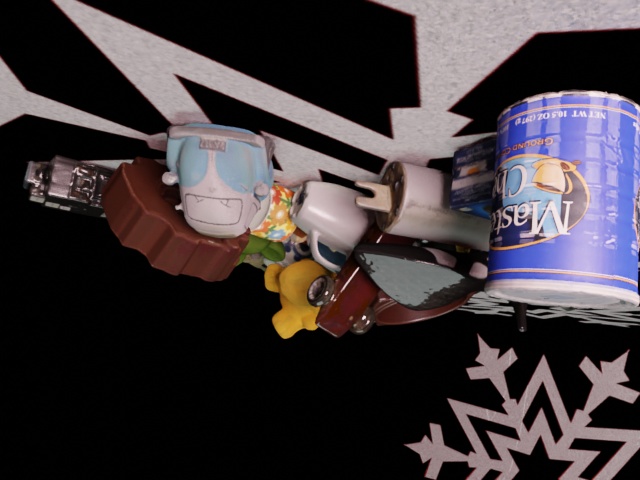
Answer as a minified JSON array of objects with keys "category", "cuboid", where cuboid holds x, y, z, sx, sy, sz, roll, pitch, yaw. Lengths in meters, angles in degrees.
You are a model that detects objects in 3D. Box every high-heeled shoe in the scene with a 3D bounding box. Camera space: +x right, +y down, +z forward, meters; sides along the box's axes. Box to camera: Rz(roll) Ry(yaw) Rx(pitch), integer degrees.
[{"category":"high-heeled shoe","cuboid":[0.158,0.018,0.631,0.249,0.145,0.086,25,133,-13]}]

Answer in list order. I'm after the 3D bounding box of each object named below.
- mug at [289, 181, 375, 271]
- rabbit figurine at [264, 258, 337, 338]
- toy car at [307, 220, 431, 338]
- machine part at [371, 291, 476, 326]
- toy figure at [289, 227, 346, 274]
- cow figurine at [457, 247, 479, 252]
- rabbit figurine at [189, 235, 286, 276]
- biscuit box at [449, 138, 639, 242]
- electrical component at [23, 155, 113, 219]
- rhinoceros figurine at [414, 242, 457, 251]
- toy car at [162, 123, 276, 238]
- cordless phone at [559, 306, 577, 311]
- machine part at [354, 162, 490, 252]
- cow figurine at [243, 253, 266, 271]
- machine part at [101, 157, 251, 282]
[{"category":"mug","cuboid":[0.014,-0.020,0.677,0.107,0.109,0.081,24,164,-22]},{"category":"rabbit figurine","cuboid":[-0.010,0.081,0.823,0.162,0.122,0.173,-2,161,4]},{"category":"toy car","cuboid":[0.062,0.022,0.637,0.089,0.202,0.053,36,179,-34]},{"category":"machine part","cuboid":[0.178,0.088,0.991,0.201,0.087,0.201,-7,157,-11]},{"category":"toy figure","cuboid":[-0.001,-0.004,0.761,0.155,0.058,0.064,33,145,11]},{"category":"cow figurine","cuboid":[0.269,0.026,0.840,0.167,0.068,0.098,1,163,13]},{"category":"rabbit figurine","cuboid":[-0.123,-0.002,0.811,0.159,0.121,0.170,6,176,-35]},{"category":"biscuit box","cuboid":[0.223,-0.040,0.521,0.202,0.059,0.063,12,169,-26]},{"category":"electrical component","cuboid":[-0.341,-0.072,0.755,0.134,0.058,0.115,14,166,-31]},{"category":"rhinoceros figurine","cuboid":[0.140,0.017,0.799,0.073,0.112,0.190,-7,-174,-15]},{"category":"toy car","cuboid":[-0.105,-0.054,0.564,0.109,0.103,0.161,8,168,-2]},{"category":"cordless phone","cuboid":[0.382,0.070,0.983,0.184,0.088,0.146,9,171,17]},{"category":"machine part","cuboid":[0.151,-0.032,0.577,0.243,0.079,0.079,9,170,-15]},{"category":"cow figurine","cuboid":[-0.117,0.020,1.062,0.127,0.085,0.194,-2,169,15]},{"category":"machine part","cuboid":[-0.168,-0.028,0.640,0.179,0.056,0.179,34,-161,-13]}]
